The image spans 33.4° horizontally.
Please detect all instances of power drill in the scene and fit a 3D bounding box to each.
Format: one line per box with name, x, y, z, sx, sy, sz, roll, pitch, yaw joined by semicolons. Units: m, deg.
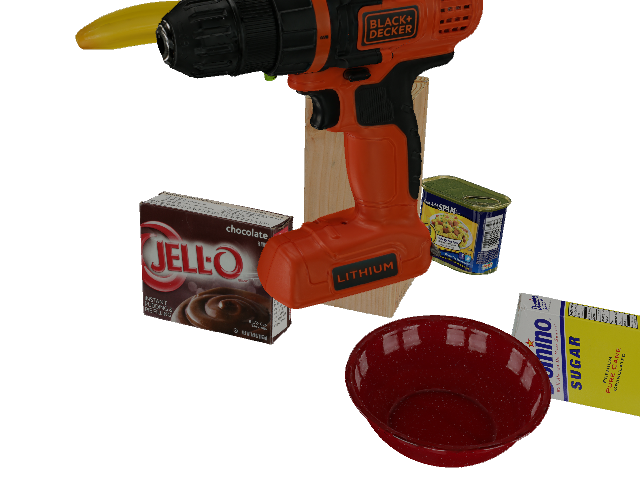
power drill;0.002;-0.057;0.592;0.184;0.188;0.057;-13;33;-22

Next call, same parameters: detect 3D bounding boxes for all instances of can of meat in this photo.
can of meat;0.156;-0.017;1.184;0.057;0.084;0.102;-15;29;-41

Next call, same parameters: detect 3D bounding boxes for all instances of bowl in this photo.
bowl;0.099;0.129;0.852;0.162;0.055;0.162;1;34;-1

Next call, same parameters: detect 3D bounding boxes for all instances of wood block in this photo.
wood block;0.040;-0.045;0.984;0.091;0.206;0.090;11;30;17

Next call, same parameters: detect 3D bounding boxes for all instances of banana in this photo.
banana;-0.122;-0.188;0.959;0.198;0.037;0.069;11;47;17

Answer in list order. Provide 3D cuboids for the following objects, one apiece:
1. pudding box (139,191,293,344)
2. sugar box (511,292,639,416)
pudding box;-0.076;0.018;0.777;0.114;0.090;0.039;10;24;21
sugar box;0.272;0.114;1.031;0.176;0.093;0.048;9;22;9
